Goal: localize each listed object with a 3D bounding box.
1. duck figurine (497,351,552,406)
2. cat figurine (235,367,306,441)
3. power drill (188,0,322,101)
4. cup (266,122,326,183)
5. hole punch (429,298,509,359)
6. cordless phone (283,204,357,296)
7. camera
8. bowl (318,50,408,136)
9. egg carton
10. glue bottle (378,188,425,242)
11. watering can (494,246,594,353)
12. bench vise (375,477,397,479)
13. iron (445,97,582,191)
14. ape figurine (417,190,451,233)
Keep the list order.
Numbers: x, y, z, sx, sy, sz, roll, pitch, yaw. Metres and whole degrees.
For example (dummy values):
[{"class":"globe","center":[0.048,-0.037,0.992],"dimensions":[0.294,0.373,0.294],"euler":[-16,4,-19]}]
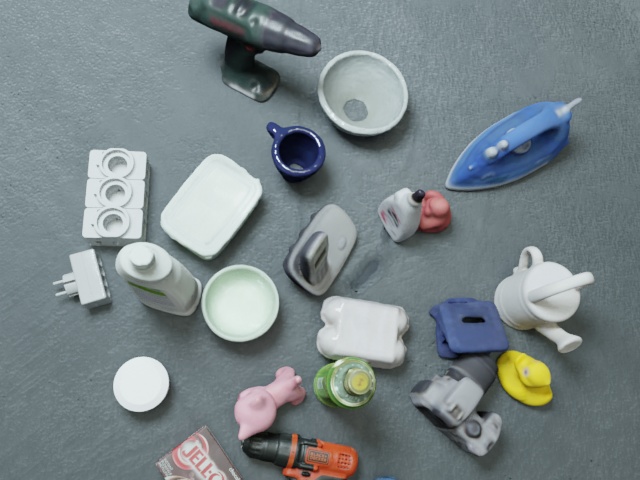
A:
[{"class":"duck figurine","center":[0.354,0.230,0.958],"dimensions":[0.077,0.086,0.104],"euler":[-39,83,-16]},{"class":"cat figurine","center":[-0.079,0.246,0.871],"dimensions":[0.128,0.117,0.067],"euler":[-32,81,-15]},{"class":"power drill","center":[-0.111,-0.328,0.974],"dimensions":[0.229,0.208,0.076],"euler":[27,73,-1]},{"class":"cup","center":[-0.051,-0.146,0.993],"dimensions":[0.117,0.095,0.092],"euler":[43,73,4]},{"class":"hole punch","center":[0.250,0.146,0.962],"dimensions":[0.109,0.091,0.101],"euler":[-1,75,-9]},{"class":"cordless phone","center":[0.008,0.003,0.915],"dimensions":[0.094,0.185,0.148],"euler":[29,73,0]},{"class":"camera","center":[0.243,0.253,0.927],"dimensions":[0.143,0.100,0.137],"euler":[43,73,4]},{"class":"bowl","center":[0.073,-0.257,1.053],"dimensions":[0.167,0.074,0.167],"euler":[2,75,-8]},{"class":"egg carton","center":[0.071,0.153,0.944],"dimensions":[0.150,0.069,0.107],"euler":[9,74,-6]},{"class":"glue bottle","center":[0.143,-0.052,0.957],"dimensions":[0.037,0.173,0.078],"euler":[-29,81,-15]},{"class":"watering can","center":[0.378,0.095,0.942],"dimensions":[0.101,0.194,0.173],"euler":[-34,82,-15]},{"class":"bench vise","center":[0.105,0.449,0.790],"dimensions":[0.121,0.219,0.207],"euler":[1,75,-8]},{"class":"iron","center":[0.352,-0.175,1.039],"dimensions":[0.259,0.141,0.118],"euler":[-30,81,-15]},{"class":"ape figurine","center":[0.201,-0.051,1.008],"dimensions":[0.076,0.092,0.078],"euler":[40,73,3]}]
